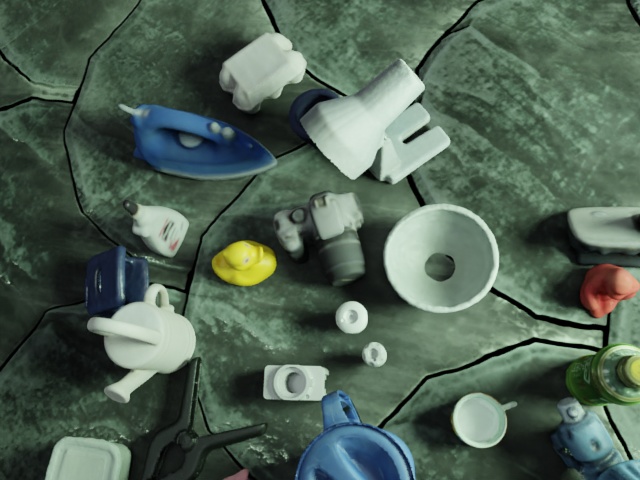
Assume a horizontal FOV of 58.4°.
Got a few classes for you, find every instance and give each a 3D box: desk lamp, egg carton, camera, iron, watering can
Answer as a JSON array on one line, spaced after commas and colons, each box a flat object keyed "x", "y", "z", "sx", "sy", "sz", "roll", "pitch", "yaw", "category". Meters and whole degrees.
[{"x": 0.088, "y": -0.171, "z": 0.874, "sx": 0.203, "sy": 0.214, "sz": 0.117, "roll": -35, "pitch": 70, "yaw": 0, "category": "desk lamp"}, {"x": -0.104, "y": -0.300, "z": 1.028, "sx": 0.150, "sy": 0.069, "sz": 0.107, "roll": -37, "pitch": 70, "yaw": -1, "category": "egg carton"}, {"x": 0.008, "y": 0.003, "z": 0.898, "sx": 0.143, "sy": 0.101, "sz": 0.137, "roll": -19, "pitch": 71, "yaw": 6, "category": "camera"}, {"x": -0.209, "y": -0.179, "z": 0.975, "sx": 0.257, "sy": 0.142, "sz": 0.119, "roll": 11, "pitch": 76, "yaw": 15, "category": "iron"}, {"x": -0.271, "y": 0.153, "z": 0.861, "sx": 0.101, "sy": 0.194, "sz": 0.173, "roll": -12, "pitch": 72, "yaw": 8, "category": "watering can"}]

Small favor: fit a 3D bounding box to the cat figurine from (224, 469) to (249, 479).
[{"x": -0.134, "y": 0.379, "z": 0.806, "sx": 0.128, "sy": 0.118, "sz": 0.067, "roll": -37, "pitch": 70, "yaw": -1, "category": "cat figurine"}]

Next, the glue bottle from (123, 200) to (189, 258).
[{"x": -0.271, "y": -0.028, "z": 0.926, "sx": 0.037, "sy": 0.173, "sz": 0.078, "roll": 15, "pitch": 77, "yaw": 16, "category": "glue bottle"}]

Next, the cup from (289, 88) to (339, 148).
[{"x": 0.011, "y": -0.184, "z": 0.956, "sx": 0.092, "sy": 0.095, "sz": 0.117, "roll": -42, "pitch": 70, "yaw": -3, "category": "cup"}]

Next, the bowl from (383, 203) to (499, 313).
[{"x": 0.182, "y": 0.034, "z": 0.867, "sx": 0.167, "sy": 0.075, "sz": 0.167, "roll": -3, "pitch": 73, "yaw": 11, "category": "bowl"}]

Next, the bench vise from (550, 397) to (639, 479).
[{"x": 0.349, "y": 0.296, "z": 0.678, "sx": 0.207, "sy": 0.220, "sz": 0.121, "roll": 42, "pitch": 86, "yaw": 20, "category": "bench vise"}]

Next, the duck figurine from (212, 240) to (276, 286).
[{"x": -0.130, "y": 0.030, "z": 0.926, "sx": 0.104, "sy": 0.086, "sz": 0.077, "roll": -6, "pitch": 73, "yaw": 10, "category": "duck figurine"}]

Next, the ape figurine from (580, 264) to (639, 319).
[{"x": 0.409, "y": 0.065, "z": 0.802, "sx": 0.077, "sy": 0.092, "sz": 0.076, "roll": -3, "pitch": 73, "yaw": 11, "category": "ape figurine"}]

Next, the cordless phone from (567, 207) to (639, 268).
[{"x": 0.424, "y": -0.027, "z": 0.777, "sx": 0.147, "sy": 0.185, "sz": 0.094, "roll": -2, "pitch": 73, "yaw": 11, "category": "cordless phone"}]

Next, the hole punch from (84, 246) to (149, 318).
[{"x": -0.349, "y": 0.073, "z": 0.955, "sx": 0.101, "sy": 0.091, "sz": 0.108, "roll": -10, "pitch": 72, "yaw": 9, "category": "hole punch"}]
